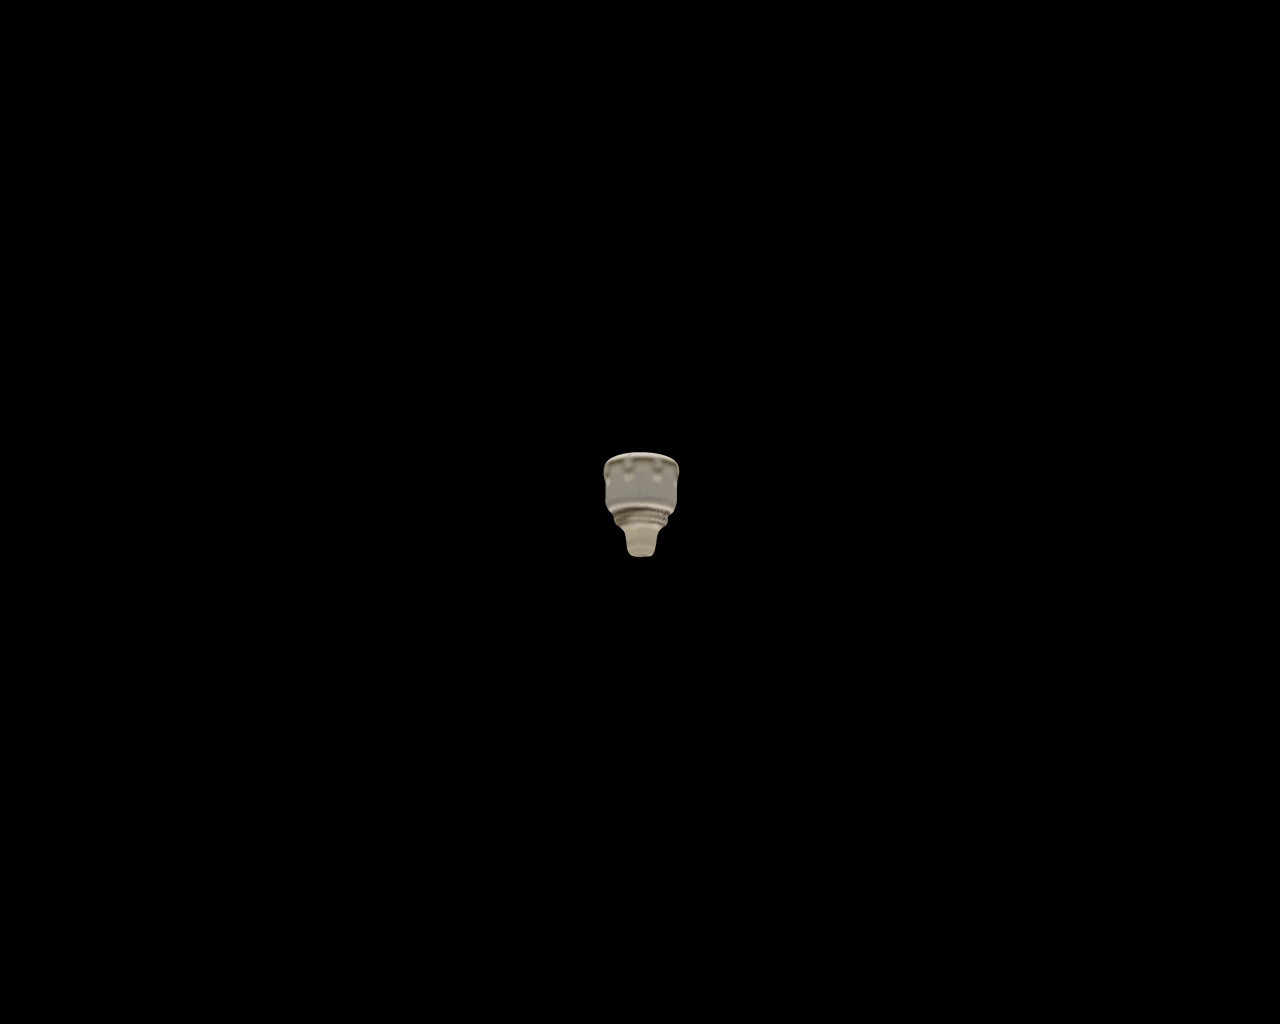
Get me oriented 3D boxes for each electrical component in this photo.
[{"bbox_3d":[0.001,-0.003,0.650,0.048,0.062,0.048,0,-14,0],"label":"electrical component"}]
